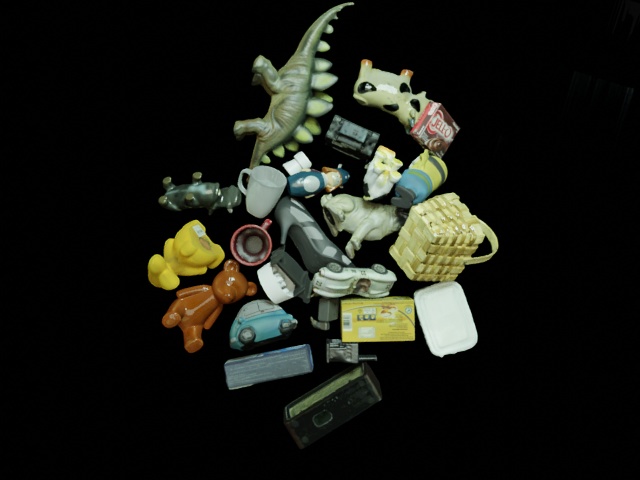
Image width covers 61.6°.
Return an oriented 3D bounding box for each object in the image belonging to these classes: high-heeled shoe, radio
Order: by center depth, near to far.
[{"bbox_3d":[0.027,0.370,1.223,0.230,0.131,0.073,-33,92,0],"label":"radio"},{"bbox_3d":[-0.003,-0.004,1.272,0.248,0.086,0.145,29,46,-23],"label":"high-heeled shoe"}]

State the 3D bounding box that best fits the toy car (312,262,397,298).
[{"bbox_3d":[0.078,0.095,1.223,0.202,0.056,0.073,3,130,-24],"label":"toy car"}]

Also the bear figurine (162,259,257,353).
[{"bbox_3d":[-0.245,0.145,1.230,0.196,0.132,0.120,-29,113,5],"label":"bear figurine"}]

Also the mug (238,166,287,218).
[{"bbox_3d":[-0.142,-0.109,1.239,0.110,0.081,0.107,24,125,3],"label":"mug"}]

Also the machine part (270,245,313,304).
[{"bbox_3d":[-0.060,0.078,1.234,0.039,0.084,0.138,-25,114,31],"label":"machine part"}]

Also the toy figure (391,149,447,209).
[{"bbox_3d":[0.225,-0.128,1.215,0.089,0.180,0.082,47,135,-7],"label":"toy figure"}]

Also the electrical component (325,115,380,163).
[{"bbox_3d":[0.073,-0.229,1.221,0.115,0.134,0.058,22,89,-1],"label":"electrical component"}]

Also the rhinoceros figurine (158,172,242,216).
[{"bbox_3d":[-0.277,-0.096,1.238,0.190,0.112,0.073,-2,62,13],"label":"rhinoceros figurine"}]

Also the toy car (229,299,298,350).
[{"bbox_3d":[-0.138,0.189,1.241,0.162,0.109,0.103,-17,72,-8],"label":"toy car"}]

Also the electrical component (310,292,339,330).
[{"bbox_3d":[0.010,0.157,1.253,0.045,0.078,0.102,4,96,23],"label":"electrical component"}]

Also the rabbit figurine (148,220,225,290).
[{"bbox_3d":[-0.325,0.058,1.229,0.173,0.162,0.121,-33,102,18],"label":"rabbit figurine"}]

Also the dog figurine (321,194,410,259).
[{"bbox_3d":[0.118,-0.070,1.250,0.190,0.121,0.172,-32,91,-15],"label":"dog figurine"}]

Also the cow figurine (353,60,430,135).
[{"bbox_3d":[0.172,-0.326,1.246,0.195,0.085,0.127,16,84,-2],"label":"cow figurine"}]

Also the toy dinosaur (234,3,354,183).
[{"bbox_3d":[-0.066,-0.340,1.241,0.198,0.105,0.471,20,99,-7],"label":"toy dinosaur"}]

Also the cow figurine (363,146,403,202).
[{"bbox_3d":[0.137,-0.149,1.226,0.068,0.167,0.098,28,119,-5],"label":"cow figurine"}]

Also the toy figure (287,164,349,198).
[{"bbox_3d":[0.000,-0.135,1.249,0.154,0.058,0.064,-12,132,-14],"label":"toy figure"}]

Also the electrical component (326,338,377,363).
[{"bbox_3d":[0.072,0.258,1.251,0.119,0.075,0.047,-1,91,4],"label":"electrical component"}]

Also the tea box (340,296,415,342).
[{"bbox_3d":[0.133,0.184,1.254,0.170,0.068,0.098,0,91,-1],"label":"tea box"}]

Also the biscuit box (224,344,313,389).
[{"bbox_3d":[-0.118,0.295,1.259,0.203,0.059,0.062,-11,88,1],"label":"biscuit box"}]
